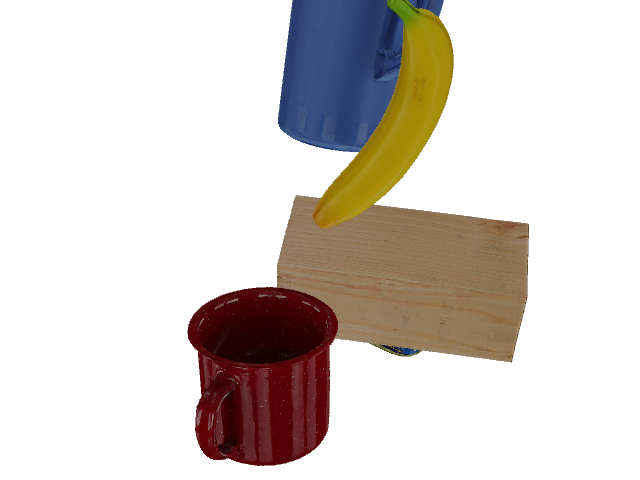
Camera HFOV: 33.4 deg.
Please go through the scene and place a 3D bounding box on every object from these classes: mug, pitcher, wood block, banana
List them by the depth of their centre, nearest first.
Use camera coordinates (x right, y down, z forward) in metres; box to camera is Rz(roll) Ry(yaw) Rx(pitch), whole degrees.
[{"bbox_3d":[-0.040,0.093,0.667,0.093,0.081,0.117,12,30,23],"label":"mug"},{"bbox_3d":[0.050,-0.087,0.759,0.069,0.198,0.037,8,37,-15],"label":"banana"},{"bbox_3d":[0.071,0.033,0.932,0.206,0.090,0.090,7,45,6],"label":"wood block"},{"bbox_3d":[0.037,-0.211,1.026,0.145,0.243,0.149,11,19,0],"label":"pitcher"}]

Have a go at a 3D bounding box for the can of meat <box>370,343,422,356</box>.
[{"bbox_3d":[0.075,0.070,1.172,0.102,0.084,0.057,23,33,33],"label":"can of meat"}]
